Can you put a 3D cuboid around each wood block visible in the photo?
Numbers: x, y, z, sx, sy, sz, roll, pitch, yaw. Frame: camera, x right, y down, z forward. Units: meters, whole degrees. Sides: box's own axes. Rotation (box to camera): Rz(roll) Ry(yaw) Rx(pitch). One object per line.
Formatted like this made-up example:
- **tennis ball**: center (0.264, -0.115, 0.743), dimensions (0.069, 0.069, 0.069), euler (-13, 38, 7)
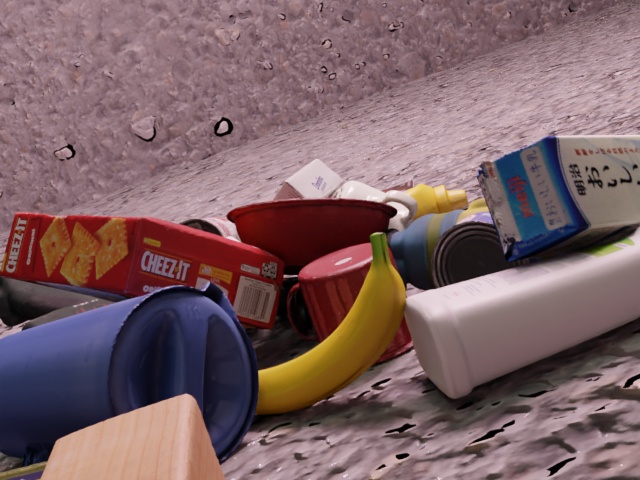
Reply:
- **wood block**: center (-0.095, 0.164, 0.553), dimensions (0.090, 0.091, 0.206), euler (-19, 11, -2)

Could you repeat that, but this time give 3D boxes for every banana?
- **banana**: center (0.002, 0.083, 0.799), dimensions (0.198, 0.070, 0.037), euler (-45, -31, 22)

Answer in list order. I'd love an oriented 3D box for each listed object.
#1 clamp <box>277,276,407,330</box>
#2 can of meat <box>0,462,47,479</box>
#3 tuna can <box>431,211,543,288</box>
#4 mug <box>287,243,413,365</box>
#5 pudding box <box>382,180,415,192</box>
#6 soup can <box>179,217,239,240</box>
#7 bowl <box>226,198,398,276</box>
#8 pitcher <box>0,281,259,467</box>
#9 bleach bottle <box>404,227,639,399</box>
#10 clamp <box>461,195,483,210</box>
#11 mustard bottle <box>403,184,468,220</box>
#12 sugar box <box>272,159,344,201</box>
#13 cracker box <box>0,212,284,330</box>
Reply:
- **clamp**: center (0.007, 0.053, 1.047), dimensions (0.120, 0.039, 0.172), euler (-11, 10, -18)
- **can of meat**: center (-0.200, 0.191, 0.683), dimensions (0.102, 0.057, 0.084), euler (-16, 14, 16)
- **tuna can**: center (0.136, 0.021, 0.863), dimensions (0.086, 0.086, 0.033), euler (-11, 12, 34)
- **mug**: center (0.022, 0.055, 0.896), dimensions (0.117, 0.081, 0.093), euler (-10, 14, 37)
- **pudding box**: center (0.079, -0.034, 1.325), dimensions (0.090, 0.039, 0.113), euler (-18, 11, 9)
- **soup can**: center (-0.129, 0.008, 1.208), dimensions (0.068, 0.068, 0.102), euler (-18, 0, 7)
- **bowl**: center (-0.007, 0.001, 1.000), dimensions (0.162, 0.055, 0.162), euler (-2, -8, 0)
- **pitcher**: center (-0.176, 0.123, 0.827), dimensions (0.243, 0.145, 0.148), euler (-13, 0, 44)
- **bleach bottle**: center (0.191, 0.036, 0.761), dimensions (0.250, 0.068, 0.102), euler (-18, 9, -6)
- **clamp**: center (0.171, -0.028, 1.120), dimensions (0.209, 0.036, 0.165), euler (-24, 6, -14)
- **mustard bottle**: center (0.075, -0.022, 1.219), dimensions (0.192, 0.058, 0.096), euler (-17, -9, 9)
- **sugar box**: center (-0.050, -0.001, 1.149), dimensions (0.176, 0.048, 0.093), euler (-50, -4, 29)
- **cracker box**: center (-0.162, 0.024, 0.964), dimensions (0.163, 0.072, 0.214), euler (18, -9, -42)
